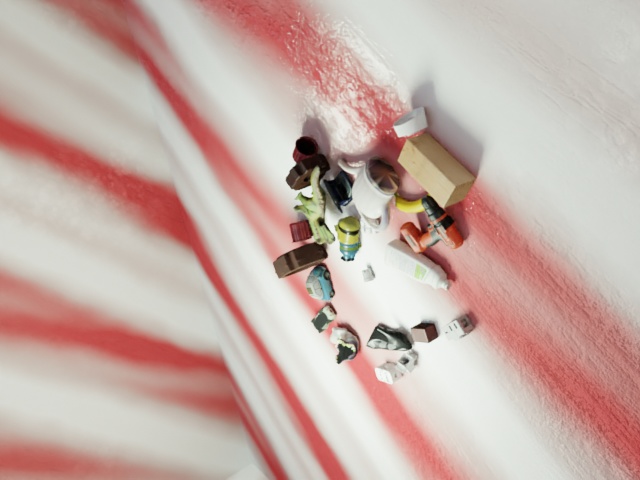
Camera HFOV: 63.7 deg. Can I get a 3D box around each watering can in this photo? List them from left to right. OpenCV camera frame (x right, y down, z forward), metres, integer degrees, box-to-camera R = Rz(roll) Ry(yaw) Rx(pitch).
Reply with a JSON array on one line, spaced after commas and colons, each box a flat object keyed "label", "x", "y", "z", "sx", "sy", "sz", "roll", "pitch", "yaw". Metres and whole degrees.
[{"label": "watering can", "x": 0.158, "y": -0.197, "z": 1.745, "sx": 0.354, "sy": 0.104, "sz": 0.219, "roll": 65, "pitch": 149, "yaw": 26}]

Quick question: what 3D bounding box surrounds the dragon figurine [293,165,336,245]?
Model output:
[{"label": "dragon figurine", "x": 0.006, "y": -0.100, "z": 1.989, "sx": 0.245, "sy": 0.123, "sz": 0.403, "roll": 60, "pitch": 164, "yaw": 14}]

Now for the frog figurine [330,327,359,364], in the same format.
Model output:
[{"label": "frog figurine", "x": 0.105, "y": 0.439, "z": 2.216, "sx": 0.162, "sy": 0.122, "sz": 0.136, "roll": -90, "pitch": -19, "yaw": -72}]
